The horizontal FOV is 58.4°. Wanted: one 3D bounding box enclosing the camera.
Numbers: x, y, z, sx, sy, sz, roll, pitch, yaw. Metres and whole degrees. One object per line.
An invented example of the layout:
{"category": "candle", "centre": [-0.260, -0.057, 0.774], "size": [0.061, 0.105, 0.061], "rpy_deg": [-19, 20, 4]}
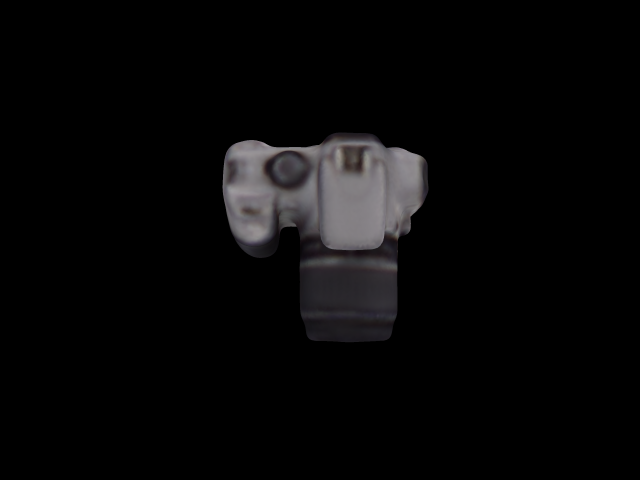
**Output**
{"category": "camera", "centre": [0.004, 0.001, 0.400], "size": [0.143, 0.101, 0.137], "rpy_deg": [0, 82, 0]}
